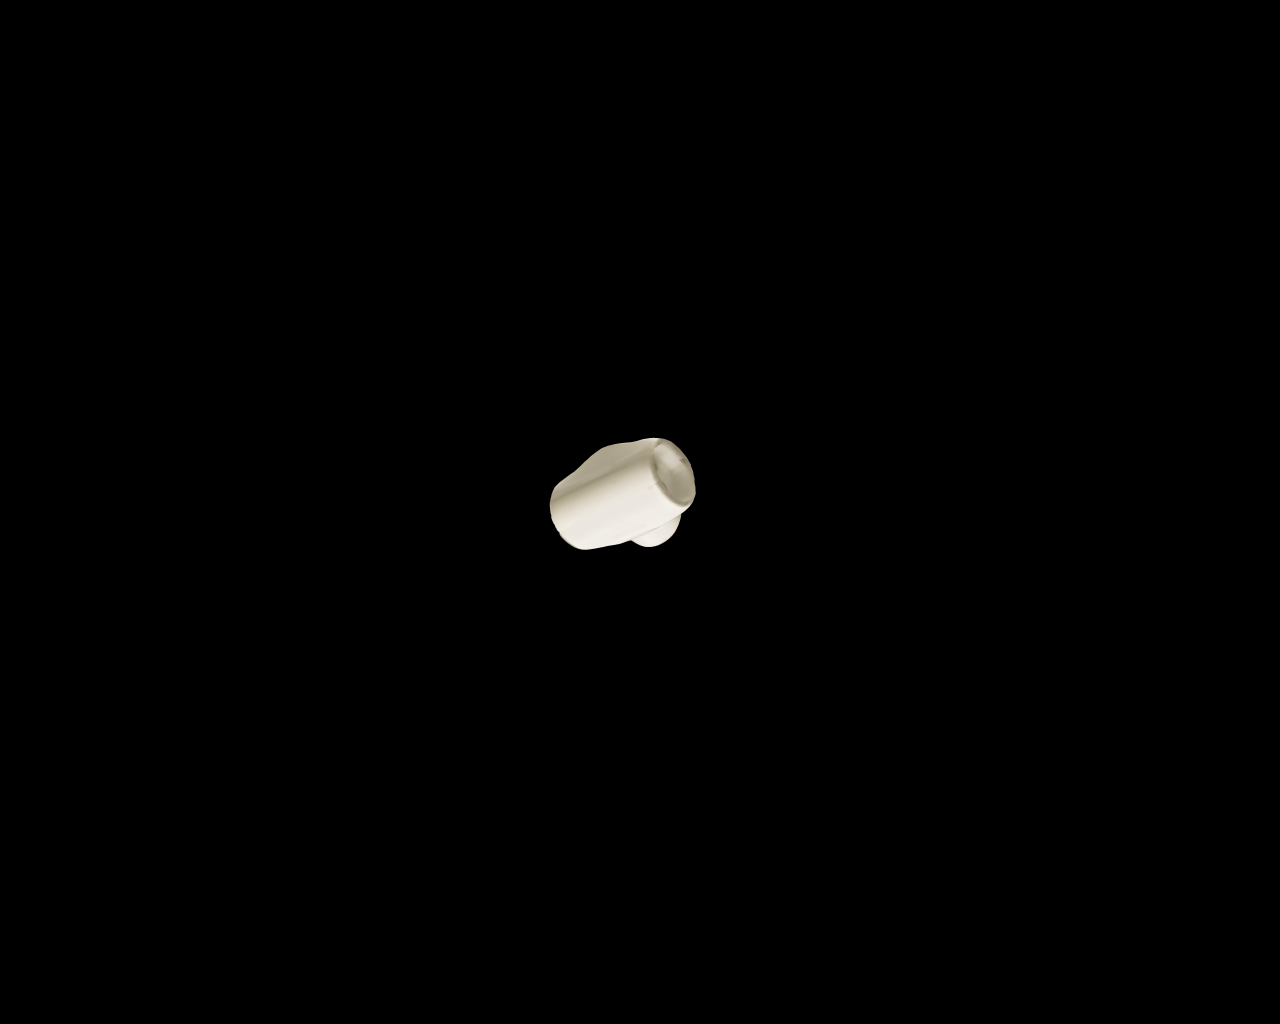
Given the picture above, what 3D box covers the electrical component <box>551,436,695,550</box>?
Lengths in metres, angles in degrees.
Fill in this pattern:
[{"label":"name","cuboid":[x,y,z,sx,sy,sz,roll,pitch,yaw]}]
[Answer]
[{"label":"electrical component","cuboid":[0.001,-0.003,0.650,0.077,0.043,0.079,-24,-41,31]}]
